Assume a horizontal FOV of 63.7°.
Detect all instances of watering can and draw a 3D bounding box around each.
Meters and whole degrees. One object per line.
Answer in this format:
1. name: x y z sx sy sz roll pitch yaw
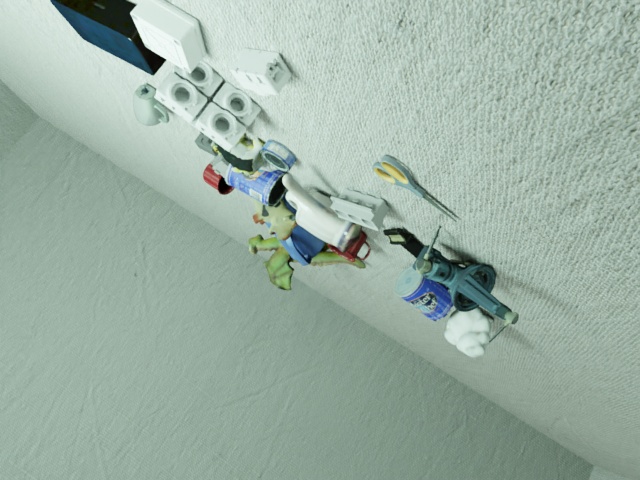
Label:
1. watering can: 0.004 -0.066 1.311 0.225 0.104 0.345 31 175 8

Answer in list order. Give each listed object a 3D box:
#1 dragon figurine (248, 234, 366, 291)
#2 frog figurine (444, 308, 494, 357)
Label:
1. dragon figurine: -0.073 0.069 1.764 0.413 0.246 0.120 30 161 20
2. frog figurine: 0.414 0.261 1.448 0.136 0.162 0.122 -20 100 32
